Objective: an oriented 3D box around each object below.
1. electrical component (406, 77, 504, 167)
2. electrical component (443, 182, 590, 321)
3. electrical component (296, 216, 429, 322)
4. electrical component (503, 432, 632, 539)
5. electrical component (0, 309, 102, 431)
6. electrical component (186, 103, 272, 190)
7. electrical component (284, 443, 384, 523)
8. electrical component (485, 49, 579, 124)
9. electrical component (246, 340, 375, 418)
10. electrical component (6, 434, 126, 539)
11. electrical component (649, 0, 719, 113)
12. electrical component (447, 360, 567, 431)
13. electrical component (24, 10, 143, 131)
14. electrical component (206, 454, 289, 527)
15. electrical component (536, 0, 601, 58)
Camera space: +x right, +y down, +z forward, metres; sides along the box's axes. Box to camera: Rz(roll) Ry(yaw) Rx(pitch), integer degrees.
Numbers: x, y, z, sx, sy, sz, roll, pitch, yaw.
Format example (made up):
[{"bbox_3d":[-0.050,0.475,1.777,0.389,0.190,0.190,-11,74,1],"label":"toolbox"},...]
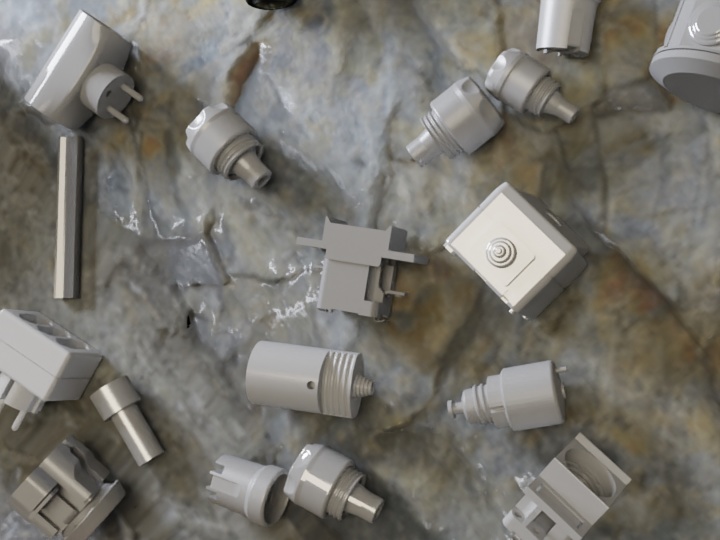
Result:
[{"bbox_3d":[0.060,-0.093,0.704,0.062,0.043,0.043,-38,76,12],"label":"electrical component"},{"bbox_3d":[0.099,-0.013,0.658,0.061,0.096,0.061,-46,74,7],"label":"electrical component"},{"bbox_3d":[0.000,0.000,0.714,0.081,0.042,0.063,9,89,17],"label":"electrical component"},{"bbox_3d":[0.123,0.140,0.652,0.042,0.081,0.063,44,120,15],"label":"electrical component"},{"bbox_3d":[-0.238,0.077,0.773,0.066,0.047,0.076,30,94,17],"label":"electrical component"},{"bbox_3d":[-0.088,-0.082,0.746,0.062,0.043,0.043,45,98,14],"label":"electrical component"},{"bbox_3d":[-0.015,0.143,0.704,0.062,0.043,0.043,26,93,16],"label":"electrical component"},{"bbox_3d":[0.113,-0.115,0.695,0.061,0.035,0.035,36,95,14],"label":"electrical component"},{"bbox_3d":[-0.030,0.073,0.715,0.081,0.043,0.043,6,87,17],"label":"electrical component"},{"bbox_3d":[-0.201,0.156,0.745,0.057,0.078,0.058,42,98,-3],"label":"electrical component"},{"bbox_3d":[0.219,-0.128,0.643,0.080,0.080,0.051,20,86,17],"label":"electrical component"},{"bbox_3d":[0.095,0.082,0.680,0.078,0.040,0.040,-12,82,15],"label":"electrical component"},{"bbox_3d":[-0.191,-0.135,0.780,0.079,0.044,0.077,35,95,16],"label":"electrical component"},{"bbox_3d":[-0.075,0.147,0.725,0.046,0.040,0.040,14,89,23],"label":"electrical component"},{"bbox_3d":[0.133,-0.163,0.691,0.040,0.040,0.046,8,93,17],"label":"electrical component"}]
